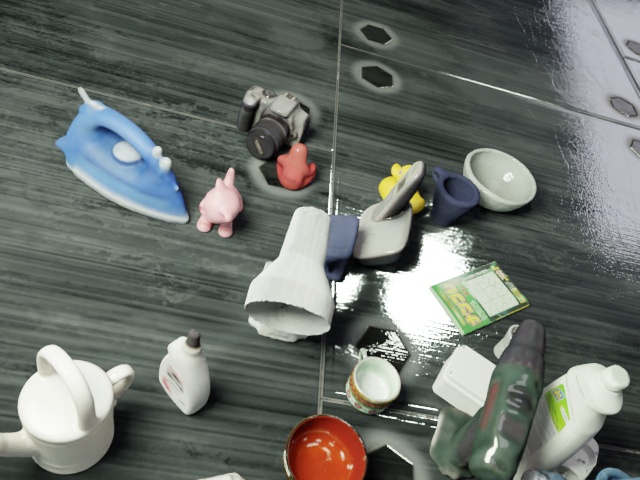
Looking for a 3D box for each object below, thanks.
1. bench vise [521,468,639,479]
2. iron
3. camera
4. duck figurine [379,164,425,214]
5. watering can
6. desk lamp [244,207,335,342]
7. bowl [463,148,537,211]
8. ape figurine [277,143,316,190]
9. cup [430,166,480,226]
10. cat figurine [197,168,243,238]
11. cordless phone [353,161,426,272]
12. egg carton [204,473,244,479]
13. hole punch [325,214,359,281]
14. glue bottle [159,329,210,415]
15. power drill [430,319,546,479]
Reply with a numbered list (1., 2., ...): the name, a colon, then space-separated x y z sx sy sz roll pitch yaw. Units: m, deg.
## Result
1. bench vise: 0.382 0.356 0.752 0.208 0.219 0.121 9 49 -13
2. iron: -0.317 -0.143 0.965 0.258 0.141 0.119 33 48 9
3. camera: -0.105 -0.236 1.149 0.143 0.101 0.137 27 48 3
4. duck figurine: 0.175 -0.109 1.156 0.078 0.086 0.104 -30 66 -36
5. watering can: -0.294 0.195 0.655 0.101 0.194 0.173 29 48 5
6. desk lamp: -0.042 0.065 0.843 0.118 0.213 0.203 16 48 -6
7. bowl: 0.378 -0.118 1.246 0.168 0.074 0.167 10 49 -12
8. ape figurine: -0.044 -0.148 1.103 0.078 0.092 0.076 28 48 4
9. cup: 0.254 -0.083 1.157 0.092 0.095 0.117 -20 61 -32
10. cat figurine: -0.165 -0.067 0.974 0.067 0.117 0.128 16 48 -7
11. cordless phone: 0.131 -0.045 1.019 0.094 0.185 0.147 18 48 -5
12. egg carton: -0.148 0.340 0.671 0.151 0.069 0.107 -5 54 -24
13. hole punch: 0.009 0.004 0.997 0.101 0.091 0.109 20 48 -4
14. glue bottle: -0.172 0.162 0.742 0.078 0.173 0.037 42 50 16
15. power drill: 0.236 0.242 0.802 0.075 0.208 0.230 26 48 3
